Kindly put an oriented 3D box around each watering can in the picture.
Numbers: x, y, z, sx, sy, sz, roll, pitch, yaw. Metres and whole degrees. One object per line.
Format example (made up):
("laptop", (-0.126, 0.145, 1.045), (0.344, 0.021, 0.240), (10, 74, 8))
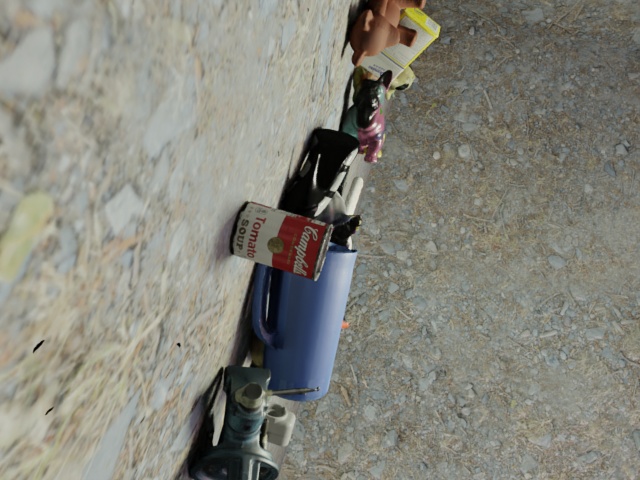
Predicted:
("watering can", (0.034, 0.016, 1.282), (0.219, 0.104, 0.355), (100, 14, -50))

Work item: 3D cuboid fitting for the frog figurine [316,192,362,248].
("frog figurine", (0.003, -0.052, 1.034), (0.163, 0.123, 0.134), (-119, -159, -44))

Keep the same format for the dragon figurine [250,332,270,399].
("dragon figurine", (-0.094, 0.264, 1.006), (0.247, 0.123, 0.400), (-45, 154, -40))
